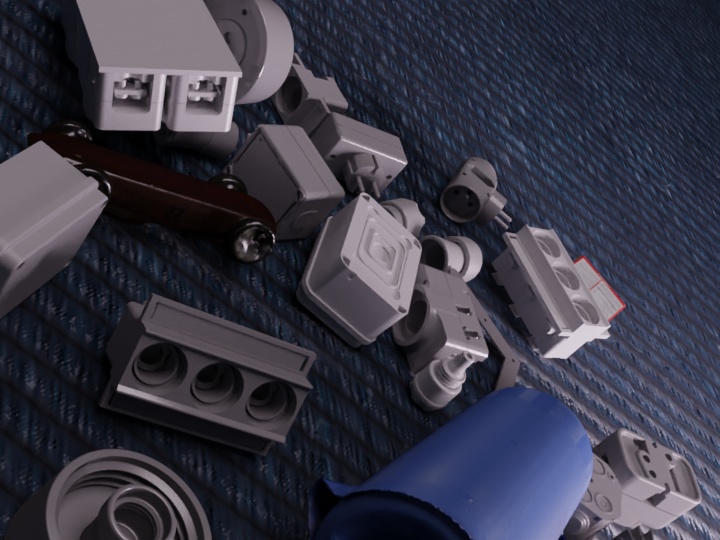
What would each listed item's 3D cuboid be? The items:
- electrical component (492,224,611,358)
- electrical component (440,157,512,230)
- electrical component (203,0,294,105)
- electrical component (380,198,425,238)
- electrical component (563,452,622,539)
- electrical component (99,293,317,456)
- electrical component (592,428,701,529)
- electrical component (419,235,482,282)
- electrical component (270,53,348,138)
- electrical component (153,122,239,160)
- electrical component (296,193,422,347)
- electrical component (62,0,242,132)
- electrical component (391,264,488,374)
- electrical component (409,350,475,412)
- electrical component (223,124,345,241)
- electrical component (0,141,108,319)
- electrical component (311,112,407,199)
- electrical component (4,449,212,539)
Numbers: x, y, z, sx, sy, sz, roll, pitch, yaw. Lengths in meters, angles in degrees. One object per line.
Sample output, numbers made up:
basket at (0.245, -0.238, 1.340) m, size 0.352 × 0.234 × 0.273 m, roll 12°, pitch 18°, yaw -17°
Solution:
electrical component at (0.186, 0.023, 1.069) m, size 0.079 × 0.063 × 0.121 m, roll 7°, pitch 48°, yaw -43°
electrical component at (0.128, -0.073, 1.134) m, size 0.079 × 0.043 × 0.077 m, roll 41°, pitch 33°, yaw -4°
electrical component at (-0.110, -0.201, 0.973) m, size 0.108 × 0.108 × 0.060 m, roll 54°, pitch 28°, yaw 15°
electrical component at (0.027, -0.043, 0.994) m, size 0.062 × 0.043 × 0.043 m, roll -13°, pitch 62°, yaw -51°
electrical component at (0.173, 0.185, 0.884) m, size 0.080 × 0.051 × 0.080 m, roll 28°, pitch 36°, yaw -22°
electrical component at (-0.102, 0.066, 0.709) m, size 0.121 × 0.078 × 0.063 m, roll 23°, pitch 9°, yaw -29°
electrical component at (0.244, 0.187, 0.949) m, size 0.095 × 0.059 × 0.053 m, roll 26°, pitch 36°, yaw -25°
electrical component at (0.083, -0.010, 1.014) m, size 0.055 × 0.045 × 0.045 m, roll 0°, pitch 52°, yaw -47°
electrical component at (-0.050, -0.167, 1.054) m, size 0.064 × 0.042 × 0.081 m, roll 4°, pitch 50°, yaw -49°
electrical component at (-0.136, -0.118, 0.909) m, size 0.065 × 0.044 × 0.044 m, roll 16°, pitch 41°, yaw -42°
electrical component at (0.000, 0.000, 0.896) m, size 0.078 × 0.057 × 0.113 m, roll 41°, pitch 32°, yaw -17°
electrical component at (-0.174, -0.177, 0.865) m, size 0.105 × 0.060 × 0.186 m, roll -2°, pitch 38°, yaw -23°
electrical component at (0.064, 0.045, 0.926) m, size 0.056 × 0.050 × 0.089 m, roll 19°, pitch 40°, yaw -33°
electrical component at (0.070, 0.087, 0.875) m, size 0.035 × 0.061 × 0.035 m, roll 28°, pitch 36°, yaw -23°
electrical component at (-0.066, -0.080, 0.919) m, size 0.061 × 0.061 × 0.096 m, roll -7°, pitch 57°, yaw -50°
electrical component at (-0.220, -0.021, 0.676) m, size 0.057 × 0.078 × 0.113 m, roll 39°, pitch 33°, yaw -2°
electrical component at (0.001, -0.098, 1.025) m, size 0.083 × 0.047 × 0.075 m, roll 16°, pitch 41°, yaw -35°
electrical component at (-0.133, 0.150, 0.590) m, size 0.108 × 0.060 × 0.108 m, roll 27°, pitch 36°, yaw -22°
